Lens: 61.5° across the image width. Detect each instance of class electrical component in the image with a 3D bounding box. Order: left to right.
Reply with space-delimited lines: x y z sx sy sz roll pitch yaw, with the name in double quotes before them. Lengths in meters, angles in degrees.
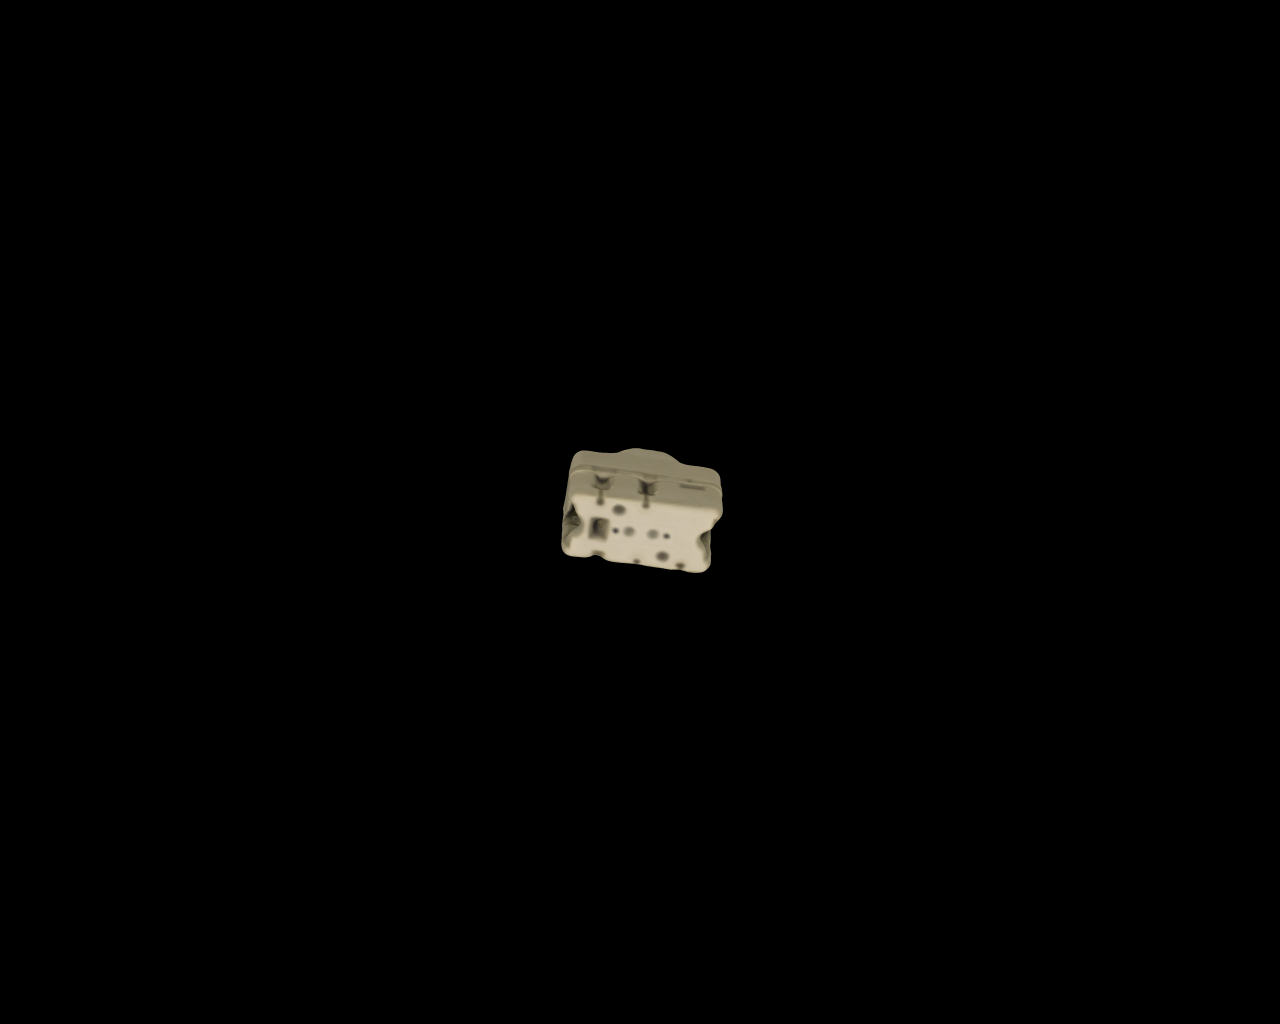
"electrical component" 0.001 -0.003 0.650 0.089 0.050 0.056 8 34 -5
